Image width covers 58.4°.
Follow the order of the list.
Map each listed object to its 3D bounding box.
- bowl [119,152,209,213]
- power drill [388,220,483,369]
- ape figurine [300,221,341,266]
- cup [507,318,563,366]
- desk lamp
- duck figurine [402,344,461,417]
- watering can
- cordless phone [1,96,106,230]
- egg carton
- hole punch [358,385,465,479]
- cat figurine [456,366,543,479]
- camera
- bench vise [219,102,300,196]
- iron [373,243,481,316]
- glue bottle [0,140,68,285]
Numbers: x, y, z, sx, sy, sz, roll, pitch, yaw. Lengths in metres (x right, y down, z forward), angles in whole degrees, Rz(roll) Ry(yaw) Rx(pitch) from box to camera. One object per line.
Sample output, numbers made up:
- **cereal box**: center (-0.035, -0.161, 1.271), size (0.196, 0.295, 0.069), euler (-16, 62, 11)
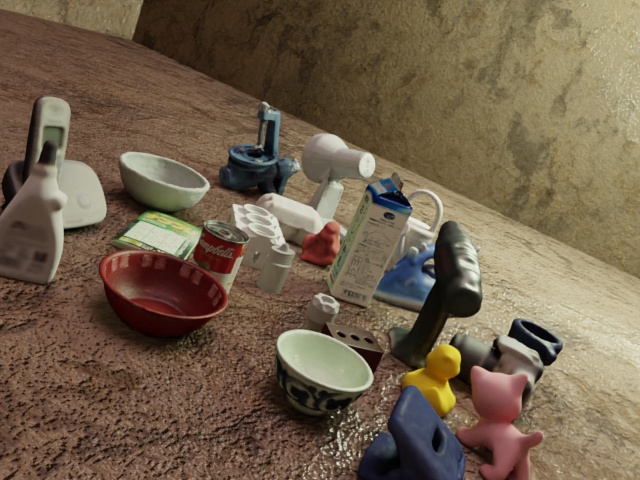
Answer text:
- **bowl**: center (-0.295, -0.097, 1.062), size (0.167, 0.075, 0.167), euler (21, 17, -7)
- **power drill**: center (0.185, 0.089, 0.908), size (0.076, 0.208, 0.229), euler (21, 17, -6)
- **ape figurine**: center (0.010, 0.004, 1.128), size (0.077, 0.092, 0.076), euler (34, 20, 30)
- **cup**: center (0.362, 0.203, 0.989), size (0.092, 0.095, 0.117), euler (20, 18, -10)
- **desk lamp**: center (0.035, -0.126, 1.340), size (0.118, 0.213, 0.202), euler (6, 24, -43)
- **duck figurine**: center (0.163, 0.187, 0.793), size (0.077, 0.086, 0.105), euler (26, 17, 9)
- **watering can**: center (0.203, -0.018, 1.268), size (0.101, 0.194, 0.173), euler (24, 17, 2)
- **cordless phone**: center (-0.365, -0.109, 0.820), size (0.094, 0.185, 0.148), euler (29, 18, 17)
- **egg carton**: center (-0.066, -0.042, 1.203), size (0.150, 0.069, 0.107), euler (19, 18, -15)
- **hole punch**: center (0.109, 0.222, 0.612), size (0.101, 0.091, 0.109), euler (28, 18, 14)
- **cat figurine**: center (0.231, 0.223, 0.722), size (0.067, 0.118, 0.127), euler (15, 19, -25)
- **camera**: center (0.268, 0.189, 0.897), size (0.136, 0.101, 0.143), euler (27, 18, 12)
- **bench vise**: center (-0.133, -0.221, 1.392), size (0.121, 0.220, 0.208), euler (31, 19, 24)
- **iron**: center (0.220, 0.062, 1.144), size (0.259, 0.141, 0.118), euler (9, 22, -39)
- **glue bottle**: center (-0.330, -0.035, 0.666), size (0.078, 0.173, 0.037), euler (17, 18, -20)
